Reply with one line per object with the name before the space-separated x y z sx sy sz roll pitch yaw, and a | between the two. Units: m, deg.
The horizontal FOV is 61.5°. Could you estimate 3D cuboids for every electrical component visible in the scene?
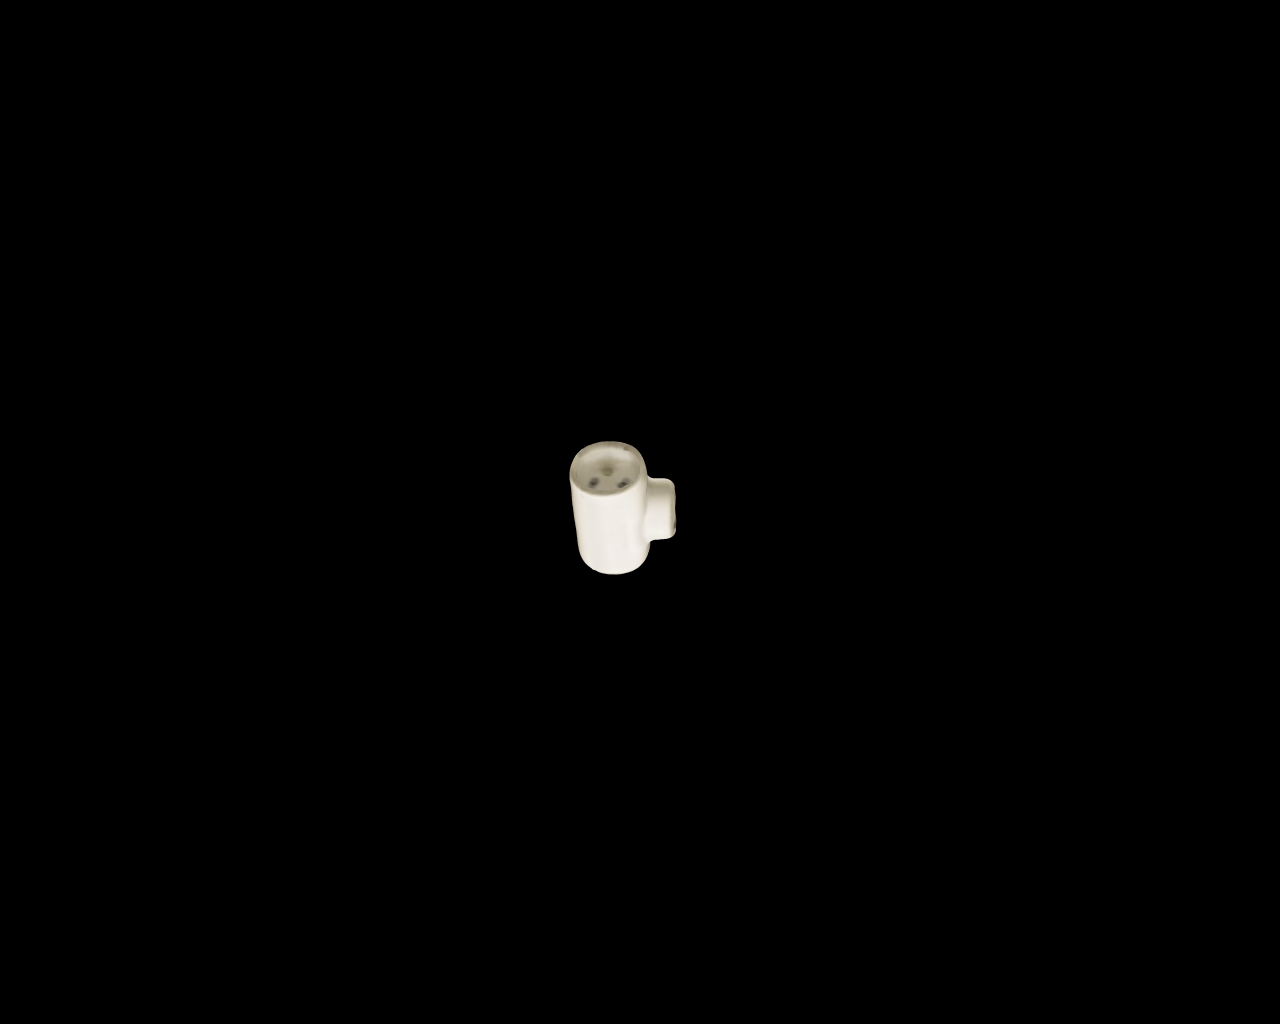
electrical component | 0.001 -0.003 0.650 0.079 0.043 0.077 -2 -40 2
